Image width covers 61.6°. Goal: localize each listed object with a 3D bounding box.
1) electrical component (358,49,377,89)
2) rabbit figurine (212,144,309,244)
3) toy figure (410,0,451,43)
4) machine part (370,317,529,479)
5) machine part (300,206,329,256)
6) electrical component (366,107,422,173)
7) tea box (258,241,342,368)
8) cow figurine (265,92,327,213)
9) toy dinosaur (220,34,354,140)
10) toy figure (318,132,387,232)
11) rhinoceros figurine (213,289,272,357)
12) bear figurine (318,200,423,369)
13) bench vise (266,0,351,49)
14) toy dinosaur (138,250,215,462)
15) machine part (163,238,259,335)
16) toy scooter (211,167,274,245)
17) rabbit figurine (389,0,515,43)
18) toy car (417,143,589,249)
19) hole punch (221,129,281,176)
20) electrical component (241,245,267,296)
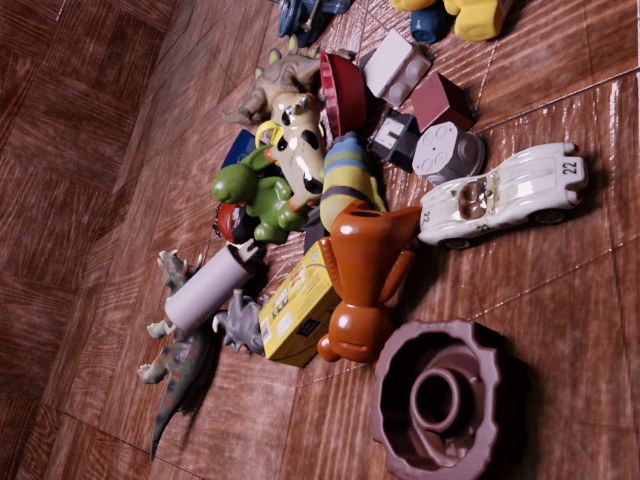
[{"bbox_3d":[0.086,-0.295,0.935,0.094,0.021,0.063,-14,59,51],"label":"electrical component"},{"bbox_3d":[-0.106,-0.092,0.958,0.121,0.170,0.159,-19,56,51],"label":"rabbit figurine"},{"bbox_3d":[0.180,-0.375,0.810,0.064,0.057,0.154,17,84,14],"label":"toy figure"},{"bbox_3d":[0.126,0.164,0.543,0.179,0.056,0.179,-34,46,43],"label":"machine part"},{"bbox_3d":[-0.002,-0.003,0.869,0.084,0.039,0.139,-21,52,44],"label":"machine part"},{"bbox_3d":[0.121,-0.138,0.753,0.074,0.047,0.119,-63,31,9],"label":"electrical component"},{"bbox_3d":[-0.016,0.097,0.795,0.169,0.068,0.098,-49,36,26],"label":"tea box"},{"bbox_3d":[-0.027,-0.159,0.901,0.127,0.085,0.195,-27,82,38],"label":"cow figurine"},{"bbox_3d":[-0.102,-0.322,1.178,0.472,0.105,0.198,-15,50,43],"label":"toy dinosaur"},{"bbox_3d":[0.039,-0.082,0.805,0.082,0.089,0.180,-41,42,49],"label":"toy figure"},{"bbox_3d":[-0.123,0.146,0.937,0.190,0.073,0.112,12,91,57],"label":"rhinoceros figurine"},{"bbox_3d":[0.065,0.058,0.677,0.120,0.132,0.195,5,106,24],"label":"bear figurine"},{"bbox_3d":[-0.062,-0.509,1.116,0.223,0.240,0.129,138,140,-62],"label":"bench vise"},{"bbox_3d":[-0.268,0.212,1.079,0.192,0.131,0.405,-40,46,39],"label":"toy dinosaur"},{"bbox_3d":[-0.202,0.089,0.990,0.243,0.079,0.079,-43,35,8],"label":"machine part"},{"bbox_3d":[-0.169,-0.073,1.072,0.135,0.075,0.184,-1,63,34],"label":"toy scooter"},{"bbox_3d":[0.172,-0.359,0.718,0.173,0.121,0.162,9,70,42],"label":"rabbit figurine"},{"bbox_3d":[0.188,-0.043,0.579,0.202,0.056,0.073,-22,53,51],"label":"toy car"},{"bbox_3d":[-0.142,-0.163,1.146,0.142,0.092,0.116,-56,36,11],"label":"hole punch"},{"bbox_3d":[-0.143,0.057,1.041,0.102,0.045,0.078,-57,31,16],"label":"electrical component"}]
